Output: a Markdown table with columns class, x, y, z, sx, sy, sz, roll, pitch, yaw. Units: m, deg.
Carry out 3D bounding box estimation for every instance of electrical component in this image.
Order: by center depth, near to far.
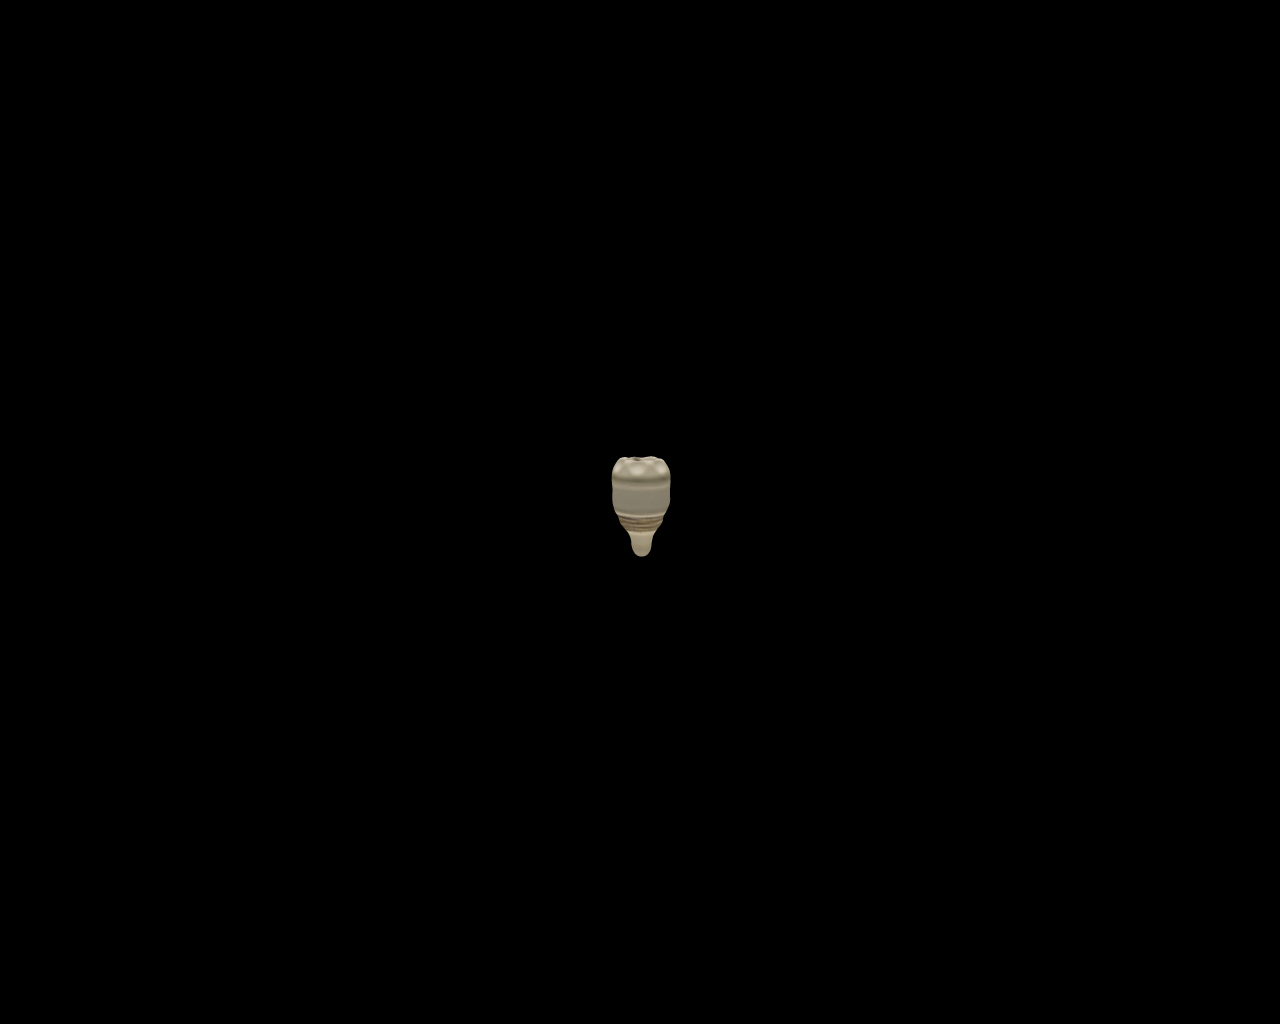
| class | x | y | z | sx | sy | sz | roll | pitch | yaw |
| --- | --- | --- | --- | --- | --- | --- | --- | --- | --- |
| electrical component | 0.001 | -0.003 | 0.650 | 0.035 | 0.061 | 0.035 | 0 | 11 | 0 |
